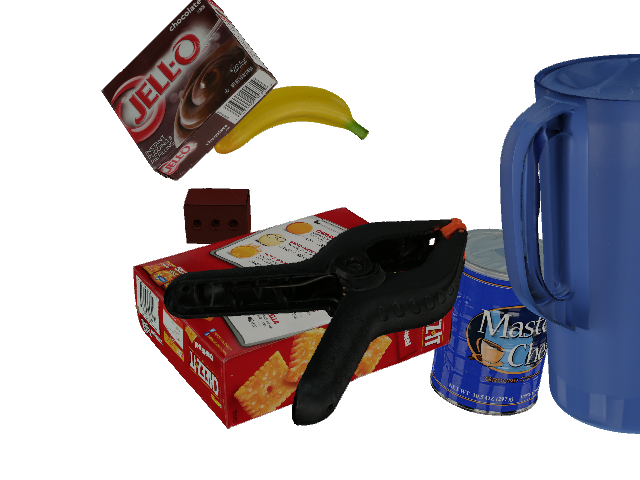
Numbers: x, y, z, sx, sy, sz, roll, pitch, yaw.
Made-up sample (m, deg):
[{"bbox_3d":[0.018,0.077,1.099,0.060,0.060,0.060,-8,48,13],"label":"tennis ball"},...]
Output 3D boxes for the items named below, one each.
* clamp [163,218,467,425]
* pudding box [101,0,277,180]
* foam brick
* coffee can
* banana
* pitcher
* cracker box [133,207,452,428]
[{"bbox_3d":[0.019,0.034,0.551,0.171,0.039,0.120,-19,45,-25],"label":"clamp"},{"bbox_3d":[-0.100,-0.116,0.807,0.113,0.090,0.039,-41,-26,10],"label":"pudding box"},{"bbox_3d":[-0.125,-0.030,1.296,0.078,0.053,0.051,0,27,2],"label":"foam brick"},{"bbox_3d":[0.160,0.073,0.973,0.103,0.140,0.103,5,23,-2],"label":"coffee can"},{"bbox_3d":[-0.037,-0.129,1.104,0.197,0.037,0.070,-11,51,-37],"label":"banana"},{"bbox_3d":[0.200,0.004,0.711,0.149,0.243,0.145,2,21,15],"label":"pitcher"},{"bbox_3d":[-0.023,0.055,0.878,0.213,0.072,0.164,-16,32,-29],"label":"cracker box"}]
